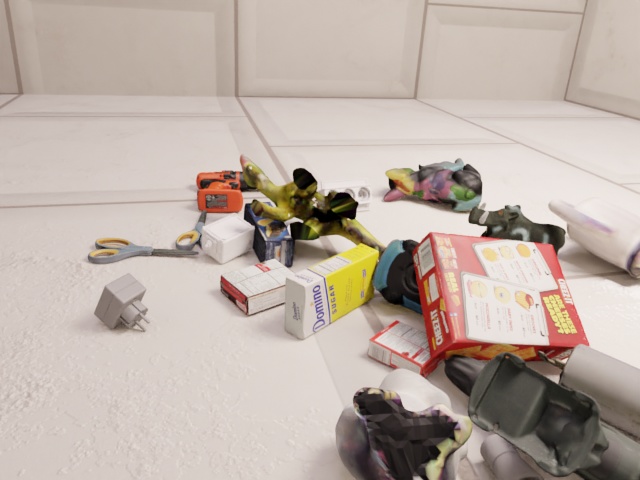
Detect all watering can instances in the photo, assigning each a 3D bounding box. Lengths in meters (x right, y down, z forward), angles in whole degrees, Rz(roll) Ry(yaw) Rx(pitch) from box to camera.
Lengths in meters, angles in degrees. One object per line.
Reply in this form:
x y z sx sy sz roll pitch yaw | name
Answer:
0.600 -0.016 1.052 0.347 0.102 0.228 7 27 -45 | watering can

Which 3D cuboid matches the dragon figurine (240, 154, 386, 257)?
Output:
0.003 -0.052 1.024 0.410 0.122 0.243 32 5 1 | dragon figurine

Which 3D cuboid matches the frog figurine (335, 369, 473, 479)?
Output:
0.086 0.205 0.555 0.137 0.124 0.158 -5 -12 1 | frog figurine
